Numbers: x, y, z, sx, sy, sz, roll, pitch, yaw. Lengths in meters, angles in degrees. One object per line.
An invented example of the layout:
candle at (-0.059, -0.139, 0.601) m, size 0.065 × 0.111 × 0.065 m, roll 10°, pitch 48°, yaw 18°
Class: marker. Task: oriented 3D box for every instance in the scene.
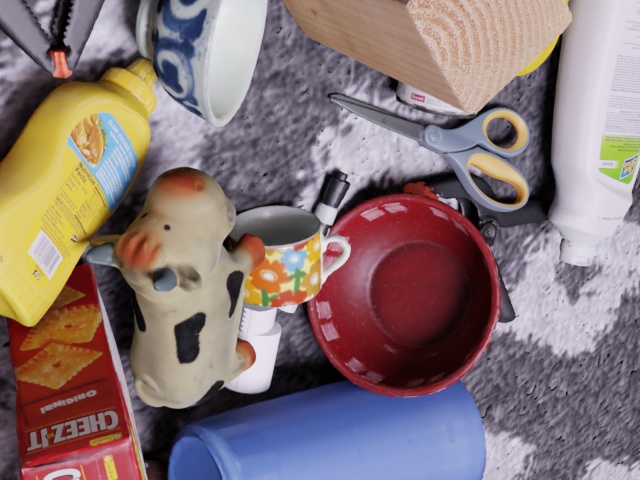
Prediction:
marker at (-0.006, 0.001, 0.856) m, size 0.020 × 0.020 × 0.121 m, roll 16°, pitch 103°, yaw -35°

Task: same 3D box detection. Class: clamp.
clamp at (0.144, -0.015, 0.928) m, size 0.171 × 0.039 × 0.120 m, roll 40°, pitch 72°, yaw -36°
clamp at (-0.167, -0.206, 0.652) m, size 0.164 × 0.036 × 0.210 m, roll -23°, pitch 123°, yaw -21°

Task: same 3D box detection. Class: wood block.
wood block at (0.051, -0.168, 0.694) m, size 0.091 × 0.206 × 0.090 m, roll -43°, pitch 127°, yaw -7°

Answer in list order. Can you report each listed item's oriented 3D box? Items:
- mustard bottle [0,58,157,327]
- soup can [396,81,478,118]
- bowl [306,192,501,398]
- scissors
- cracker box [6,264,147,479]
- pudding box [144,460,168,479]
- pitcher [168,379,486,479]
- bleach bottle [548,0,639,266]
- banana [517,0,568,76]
mustard bottle at (-0.162, -0.045, 0.692) m, size 0.191 × 0.058 × 0.096 m, roll -59°, pitch 151°, yaw -24°
soup can at (0.100, -0.151, 0.819) m, size 0.068 × 0.069 × 0.102 m, roll -1°, pitch 113°, yaw -31°
bowl at (0.072, 0.044, 0.863) m, size 0.162 × 0.162 × 0.055 m, roll -64°, pitch 159°, yaw 9°
scissors at (0.102, -0.097, 0.874) m, size 0.201 × 0.016 × 0.096 m, roll 34°, pitch 69°, yaw -23°
cracker box at (-0.156, 0.139, 0.706) m, size 0.072 × 0.214 × 0.164 m, roll -14°, pitch 120°, yaw -11°
pudding box at (-0.117, 0.224, 0.847) m, size 0.113 × 0.090 × 0.039 m, roll 10°, pitch 139°, yaw -33°
pitcher at (0.010, 0.187, 0.853) m, size 0.242 × 0.149 × 0.145 m, roll -6°, pitch 111°, yaw -36°
bleach bottle at (0.237, -0.101, 0.912) m, size 0.102 × 0.068 × 0.251 m, roll 0°, pitch 107°, yaw -32°
banana at (0.168, -0.214, 0.849) m, size 0.069 × 0.037 × 0.198 m, roll -11°, pitch 117°, yaw -25°
